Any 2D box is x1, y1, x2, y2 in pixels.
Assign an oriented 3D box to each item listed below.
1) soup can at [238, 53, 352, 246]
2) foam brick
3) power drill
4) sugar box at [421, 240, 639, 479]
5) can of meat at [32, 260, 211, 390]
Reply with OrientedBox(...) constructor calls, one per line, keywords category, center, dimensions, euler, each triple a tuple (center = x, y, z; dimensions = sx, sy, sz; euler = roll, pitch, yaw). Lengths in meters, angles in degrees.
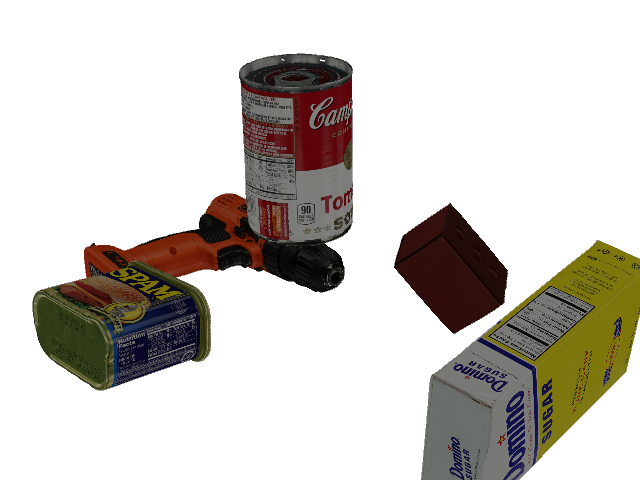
OrientedBox(category="soup can", center=(-0.014, -0.056, 0.654), dimensions=(0.068, 0.102, 0.068), euler=(-1, 25, 0))
OrientedBox(category="foam brick", center=(0.103, 0.023, 0.839), dimensions=(0.051, 0.078, 0.053), euler=(-35, 16, 27))
OrientedBox(category="power drill", center=(-0.096, 0.023, 0.932), dimensions=(0.187, 0.057, 0.185), euler=(-19, 28, -32))
OrientedBox(category="sugar box", center=(0.130, 0.079, 0.631), dimensions=(0.048, 0.093, 0.175), euler=(25, 42, 31))
OrientedBox(category="can of meat", center=(-0.141, 0.059, 0.750), dimensions=(0.083, 0.057, 0.102), euler=(-16, 26, -41))
